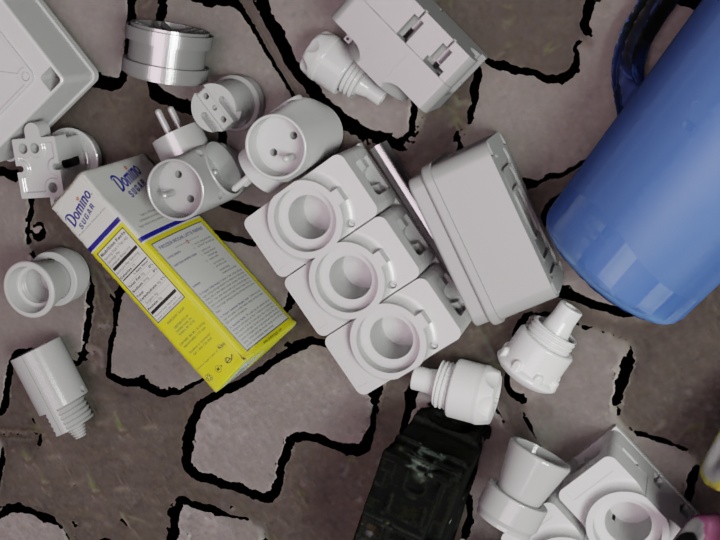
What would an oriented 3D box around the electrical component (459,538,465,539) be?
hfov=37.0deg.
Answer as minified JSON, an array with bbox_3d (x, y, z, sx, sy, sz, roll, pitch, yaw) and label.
[{"bbox_3d":[0.099,0.226,0.776,0.079,0.077,0.044,42,112,4],"label":"electrical component"}]

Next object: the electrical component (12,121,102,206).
[{"bbox_3d":[-0.227,-0.081,0.812,0.048,0.055,0.066,-2,103,19],"label":"electrical component"}]

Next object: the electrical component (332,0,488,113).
[{"bbox_3d":[0.031,-0.151,0.714,0.089,0.050,0.056,46,112,2],"label":"electrical component"}]

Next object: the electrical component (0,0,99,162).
[{"bbox_3d":[-0.272,-0.152,0.808,0.109,0.056,0.108,-38,90,23],"label":"electrical component"}]

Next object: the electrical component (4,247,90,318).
[{"bbox_3d":[-0.244,0.009,0.841,0.045,0.055,0.045,5,105,17],"label":"electrical component"}]

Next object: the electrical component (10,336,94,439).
[{"bbox_3d":[-0.245,0.099,0.871,0.043,0.043,0.081,-24,96,22],"label":"electrical component"}]

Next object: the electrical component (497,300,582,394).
[{"bbox_3d":[0.128,0.050,0.739,0.048,0.048,0.062,34,105,7],"label":"electrical component"}]

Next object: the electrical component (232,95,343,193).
[{"bbox_3d":[-0.057,-0.080,0.746,0.079,0.077,0.044,-37,91,23],"label":"electrical component"}]

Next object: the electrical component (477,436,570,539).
[{"bbox_3d":[0.109,0.146,0.722,0.045,0.045,0.055,28,96,9],"label":"electrical component"}]

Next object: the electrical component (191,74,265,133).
[{"bbox_3d":[-0.095,-0.117,0.765,0.040,0.046,0.040,5,105,17],"label":"electrical component"}]

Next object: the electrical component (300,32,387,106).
[{"bbox_3d":[-0.009,-0.135,0.739,0.061,0.035,0.035,36,112,4],"label":"electrical component"}]

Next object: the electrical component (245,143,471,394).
[{"bbox_3d":[0.000,0.000,0.757,0.089,0.062,0.150,-33,92,22],"label":"electrical component"}]

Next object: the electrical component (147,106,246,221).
[{"bbox_3d":[-0.122,-0.080,0.767,0.044,0.077,0.079,-24,96,22],"label":"electrical component"}]

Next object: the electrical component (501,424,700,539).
[{"bbox_3d":[0.201,0.217,0.750,0.186,0.060,0.105,47,112,2],"label":"electrical component"}]

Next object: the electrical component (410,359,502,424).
[{"bbox_3d":[0.068,0.084,0.767,0.062,0.043,0.043,13,108,15],"label":"electrical component"}]

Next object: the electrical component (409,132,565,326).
[{"bbox_3d":[0.085,-0.027,0.714,0.057,0.078,0.113,-24,96,19],"label":"electrical component"}]
